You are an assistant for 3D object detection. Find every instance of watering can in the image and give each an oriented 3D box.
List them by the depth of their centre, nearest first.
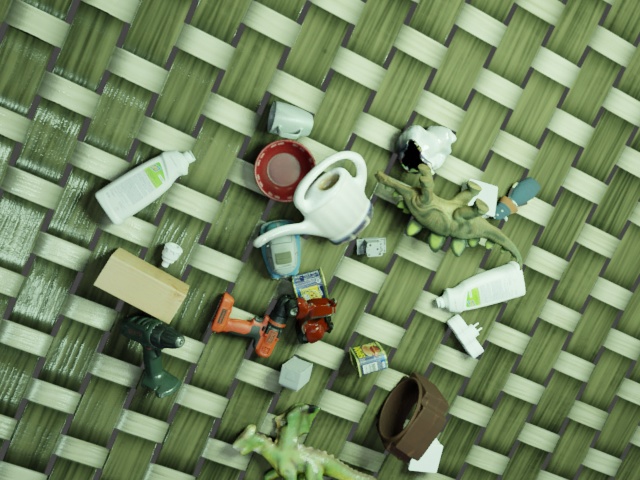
[{"bbox_3d":[0.004,-0.066,1.306,0.221,0.349,0.105,47,-7,-36],"label":"watering can"}]

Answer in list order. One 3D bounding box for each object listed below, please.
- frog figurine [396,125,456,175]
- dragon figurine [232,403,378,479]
[{"bbox_3d":[0.282,-0.253,1.373,0.162,0.137,0.121,-48,5,-35],"label":"frog figurine"},{"bbox_3d":[-0.040,0.584,1.447,0.410,0.242,0.122,-1,2,-9],"label":"dragon figurine"}]
